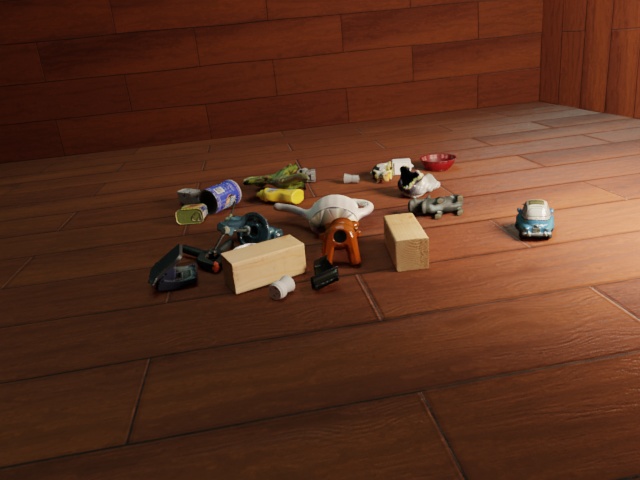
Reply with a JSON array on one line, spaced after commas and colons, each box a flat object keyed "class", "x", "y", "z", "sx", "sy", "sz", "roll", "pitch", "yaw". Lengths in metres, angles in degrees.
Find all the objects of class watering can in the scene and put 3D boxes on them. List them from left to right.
[{"class": "watering can", "x": 0.005, "y": -0.086, "z": 1.710, "sx": 0.347, "sy": 0.102, "sz": 0.228, "roll": -3, "pitch": 22, "yaw": 5}]

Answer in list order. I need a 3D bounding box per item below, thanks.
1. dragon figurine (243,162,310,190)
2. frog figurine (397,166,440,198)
[{"class": "dragon figurine", "x": -0.192, "y": -0.241, "z": 2.106, "sx": 0.243, "sy": 0.121, "sz": 0.411, "roll": -11, "pitch": 7, "yaw": -11}, {"class": "frog figurine", "x": 0.381, "y": -0.209, "z": 1.981, "sx": 0.137, "sy": 0.124, "sz": 0.158, "roll": 4, "pitch": -15, "yaw": 45}]
